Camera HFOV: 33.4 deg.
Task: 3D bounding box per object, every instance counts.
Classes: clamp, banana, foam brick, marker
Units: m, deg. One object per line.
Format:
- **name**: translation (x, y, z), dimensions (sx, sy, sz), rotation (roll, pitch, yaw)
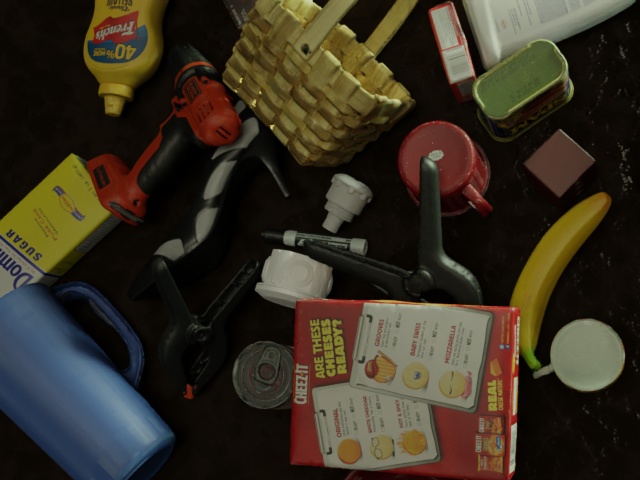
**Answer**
- **clamp**: translation (-0.141, 0.089, 1.152), dimensions (0.120, 0.039, 0.171), rotation (14, 105, -21)
- **banana**: translation (0.234, 0.039, 1.083), dimensions (0.070, 0.037, 0.198), rotation (14, 76, 46)
- **clamp**: translation (0.091, 0.041, 1.086), dimensions (0.165, 0.036, 0.210), rotation (-28, 96, 21)
- **foam brick**: translation (0.245, -0.069, 1.084), dimensions (0.053, 0.078, 0.051), rotation (-45, 72, 5)
- **marker**: translation (-0.008, 0.001, 1.174), dimensions (0.121, 0.020, 0.020), rotation (7, 84, 17)

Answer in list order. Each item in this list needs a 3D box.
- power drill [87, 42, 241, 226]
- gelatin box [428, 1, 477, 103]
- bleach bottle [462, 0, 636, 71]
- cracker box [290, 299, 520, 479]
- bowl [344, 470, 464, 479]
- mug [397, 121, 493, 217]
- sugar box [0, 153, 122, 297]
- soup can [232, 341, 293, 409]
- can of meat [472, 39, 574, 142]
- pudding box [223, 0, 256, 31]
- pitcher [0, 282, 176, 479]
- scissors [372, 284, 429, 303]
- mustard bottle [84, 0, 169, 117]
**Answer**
- **power drill**: translation (-0.180, -0.122, 1.200), dimensions (0.188, 0.057, 0.184), rotation (-45, 40, 14)
- **gelatin box**: translation (0.144, -0.199, 1.134), dimensions (0.030, 0.073, 0.089), rotation (-17, 77, 11)
- **bleach bottle**: translation (0.279, -0.263, 1.112), dimensions (0.251, 0.068, 0.102), rotation (-17, 90, 8)
- **cracker box**: translation (0.084, 0.141, 1.039), dimensions (0.214, 0.072, 0.164), rotation (1, 87, 17)
- **bowl**: translation (0.093, 0.291, 1.083), dimensions (0.162, 0.055, 0.162), rotation (-3, 81, 15)
- **mug**: translation (0.135, -0.068, 1.112), dimensions (0.093, 0.081, 0.117), rotation (-42, 73, 6)
- **sugar box**: translation (-0.319, -0.008, 1.249), dimensions (0.176, 0.048, 0.093), rotation (-42, 73, 5)
- **soup can**: translation (-0.043, 0.143, 1.119), dimensions (0.068, 0.102, 0.068), rotation (-2, 81, 15)
- **can of meat**: translation (0.209, -0.155, 1.104), dimensions (0.102, 0.084, 0.057), rotation (-34, 74, 8)
- **pudding box**: translation (-0.074, -0.303, 1.228), dimensions (0.090, 0.039, 0.113), rotation (-30, 76, 9)
- **pitcher**: translation (-0.268, 0.165, 1.174), dimensions (0.243, 0.144, 0.149), rotation (42, 106, 14)
- **scissors**: translation (0.107, 0.093, 1.130), dimensions (0.202, 0.016, 0.096), rotation (16, 86, 17)
- **mustard bottle**: translation (-0.229, -0.239, 1.252), dimensions (0.096, 0.058, 0.191), rotation (5, 83, 18)
